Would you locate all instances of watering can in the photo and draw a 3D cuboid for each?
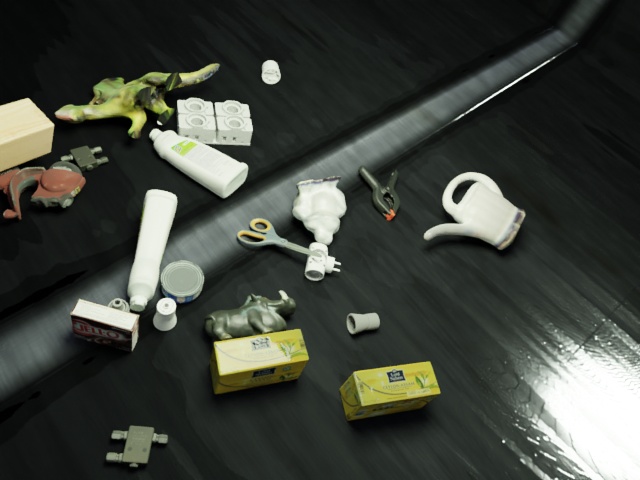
[{"bbox_3d":[0.417,-0.054,1.369,0.225,0.101,0.354,35,50,8],"label":"watering can"}]

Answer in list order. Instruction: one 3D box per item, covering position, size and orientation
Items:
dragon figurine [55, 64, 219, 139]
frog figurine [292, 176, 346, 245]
[{"bbox_3d":[-0.471,-0.383,1.307,0.244,0.119,0.418,23,46,24],"label":"dragon figurine"},{"bbox_3d":[0.004,-0.063,1.248,0.138,0.161,0.121,-4,-13,-37],"label":"frog figurine"}]
